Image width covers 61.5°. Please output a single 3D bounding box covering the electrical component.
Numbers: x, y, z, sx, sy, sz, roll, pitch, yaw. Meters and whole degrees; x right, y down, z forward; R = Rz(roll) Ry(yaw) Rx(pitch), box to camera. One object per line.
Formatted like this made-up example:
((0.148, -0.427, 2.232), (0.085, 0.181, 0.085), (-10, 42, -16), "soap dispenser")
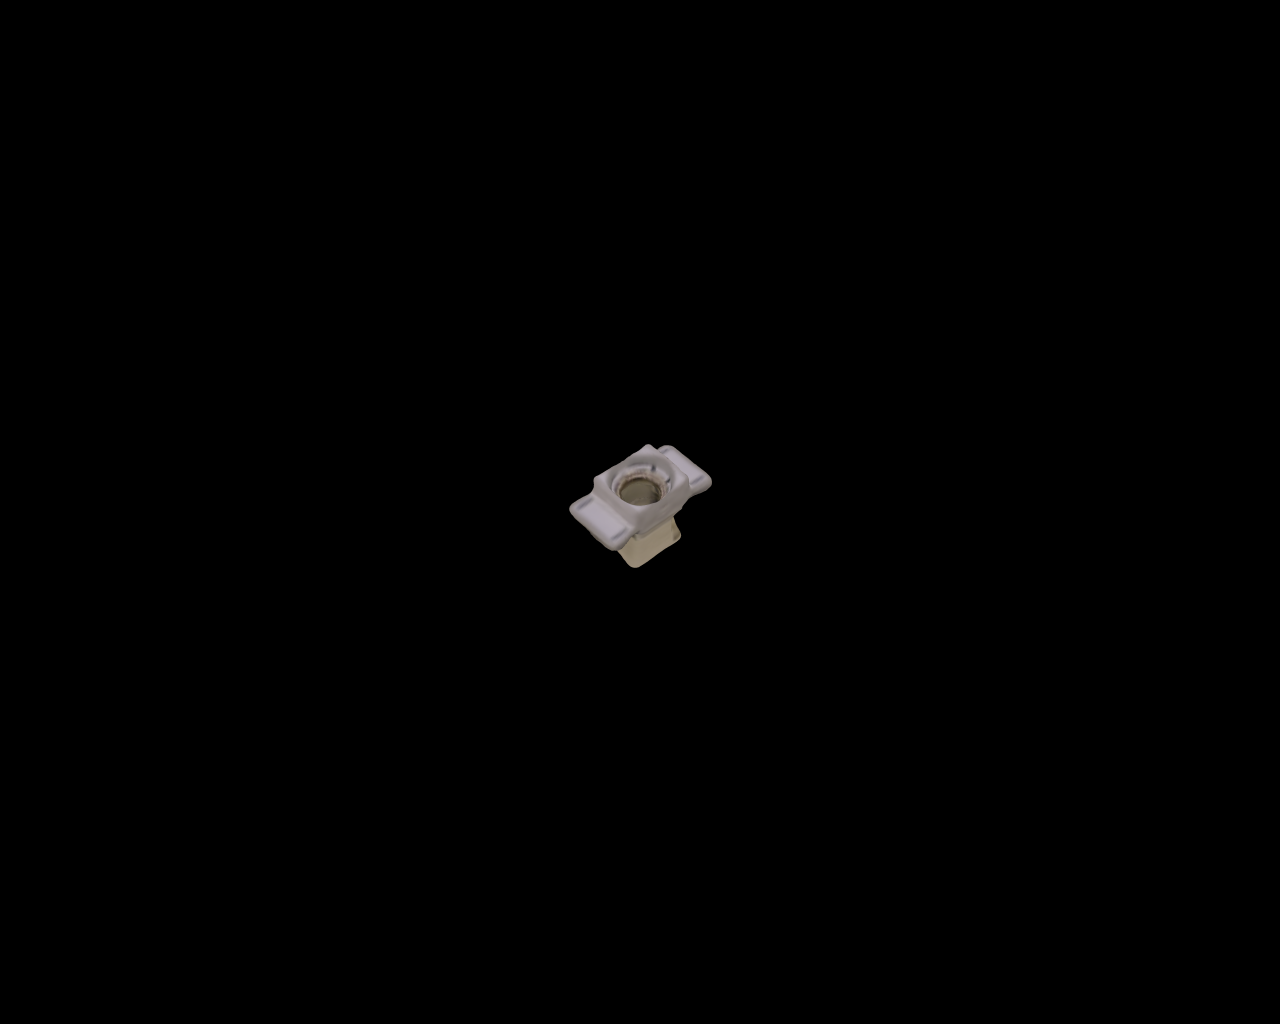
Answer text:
((0.001, -0.003, 0.650), (0.081, 0.063, 0.042), (-33, 58, -24), "electrical component")
